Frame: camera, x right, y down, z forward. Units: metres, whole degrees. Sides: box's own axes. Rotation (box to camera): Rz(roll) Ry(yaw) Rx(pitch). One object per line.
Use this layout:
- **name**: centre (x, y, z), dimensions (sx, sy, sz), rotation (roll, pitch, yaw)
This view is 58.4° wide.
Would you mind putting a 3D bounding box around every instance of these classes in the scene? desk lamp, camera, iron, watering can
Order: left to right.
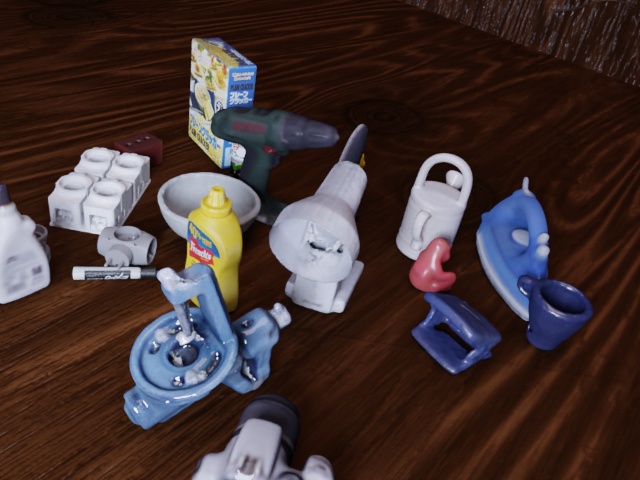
- **camera**: centre (-0.048, 0.230, 0.602), dimensions (0.143, 0.101, 0.137), rotation (15, 35, 4)
- **desk lamp**: centre (0.008, 0.003, 0.836), dimensions (0.117, 0.213, 0.203), rotation (19, 36, 10)
- **watering can**: centre (0.206, -0.068, 1.011), dimensions (0.101, 0.194, 0.173), rotation (13, 35, 2)
- **iron**: centre (0.361, 0.005, 1.003), dimensions (0.118, 0.141, 0.258), rotation (10, 35, -3)

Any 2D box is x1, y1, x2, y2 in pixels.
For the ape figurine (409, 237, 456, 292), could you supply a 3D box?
- **ape figurine**: centre (0.191, 0.037, 0.949), dimensions (0.076, 0.092, 0.077), rotation (0, 37, -16)

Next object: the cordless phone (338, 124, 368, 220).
- **cordless phone**: centre (0.034, -0.109, 1.025), dimensions (0.094, 0.185, 0.148), rotation (18, 36, 9)

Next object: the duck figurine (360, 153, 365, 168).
- **duck figurine**: centre (0.063, -0.144, 1.167), dimensions (0.077, 0.086, 0.105), rotation (21, 36, 12)

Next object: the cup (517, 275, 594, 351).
- **cup**: centre (0.346, 0.115, 0.885), dimensions (0.117, 0.095, 0.092), rotation (36, 41, 30)

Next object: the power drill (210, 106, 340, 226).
- **power drill**: centre (-0.086, -0.136, 1.005), dimensions (0.229, 0.208, 0.076), rotation (21, 36, 13)

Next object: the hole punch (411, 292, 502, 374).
- **hole punch**: centre (0.203, 0.122, 0.837), dimensions (0.101, 0.091, 0.108), rotation (-16, 44, -34)

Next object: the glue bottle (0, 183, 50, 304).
- **glue bottle**: centre (-0.403, 0.001, 0.751), dimensions (0.037, 0.173, 0.078), rotation (34, 41, 28)

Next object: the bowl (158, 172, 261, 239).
- **bowl**: centre (-0.187, -0.042, 0.961), dimensions (0.167, 0.075, 0.167), rotation (8, 35, -6)

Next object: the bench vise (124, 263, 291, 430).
- **bench vise**: centre (-0.129, 0.097, 0.660), dimensions (0.121, 0.220, 0.208), rotation (28, 38, 21)
